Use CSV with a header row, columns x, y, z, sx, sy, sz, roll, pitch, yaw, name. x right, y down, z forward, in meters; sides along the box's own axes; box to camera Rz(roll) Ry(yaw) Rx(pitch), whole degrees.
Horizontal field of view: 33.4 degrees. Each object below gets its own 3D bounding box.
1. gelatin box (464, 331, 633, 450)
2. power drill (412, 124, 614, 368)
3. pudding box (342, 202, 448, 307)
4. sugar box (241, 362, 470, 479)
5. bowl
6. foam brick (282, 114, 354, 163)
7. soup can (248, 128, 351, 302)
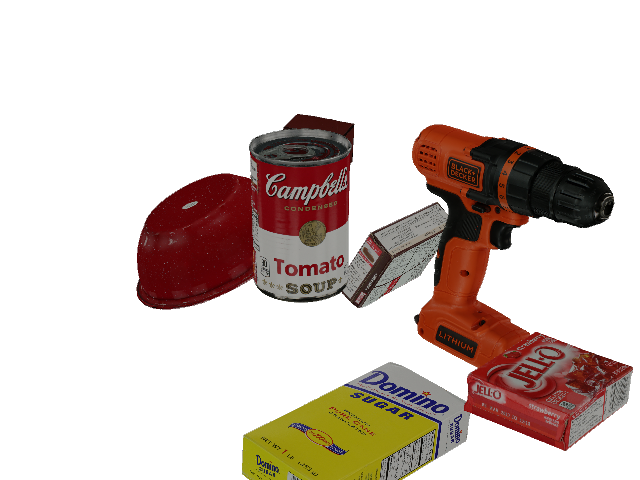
x,y,z,sx,sy,sz,roll,pitch,yaw,name
0.146,0.094,0.684,0.073,0.030,0.089,19,26,37,gelatin box
0.146,0.011,0.860,0.057,0.188,0.185,-14,28,-37,power drill
0.080,0.015,1.110,0.113,0.039,0.090,-27,-24,-43,pudding box
0.032,0.160,0.865,0.093,0.048,0.175,26,35,38,sugar box
-0.100,-0.011,0.924,0.162,0.055,0.162,-22,26,11,bowl
-0.003,-0.117,1.301,0.078,0.053,0.051,11,30,17,foam brick
-0.014,-0.017,0.726,0.068,0.102,0.068,0,24,0,soup can
